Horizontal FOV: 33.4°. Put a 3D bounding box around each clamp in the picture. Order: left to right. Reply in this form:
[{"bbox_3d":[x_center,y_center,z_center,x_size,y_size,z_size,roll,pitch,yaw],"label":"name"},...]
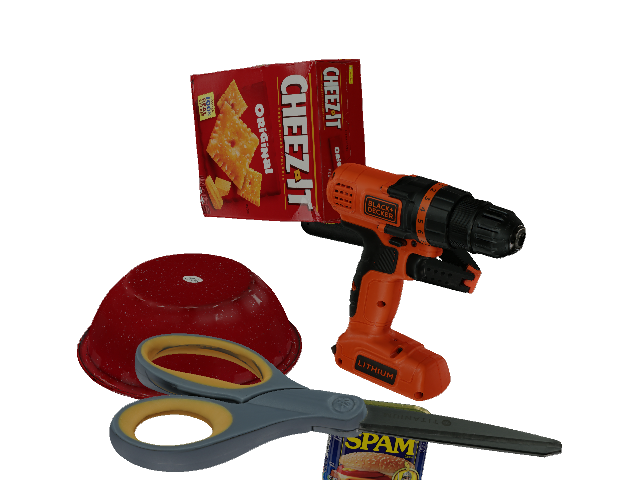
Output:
[{"bbox_3d":[0.090,-0.001,1.256,0.210,0.036,0.164,38,42,26],"label":"clamp"}]

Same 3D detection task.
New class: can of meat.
[{"bbox_3d":[0.055,0.209,1.057,0.102,0.084,0.057,7,16,-4],"label":"can of meat"}]

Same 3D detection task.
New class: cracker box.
[{"bbox_3d":[-0.049,-0.104,1.138,0.071,0.164,0.214,-10,9,-40],"label":"cracker box"}]

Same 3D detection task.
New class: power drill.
[{"bbox_3d":[0.082,0.037,0.908,0.185,0.188,0.057,20,25,36],"label":"power drill"}]

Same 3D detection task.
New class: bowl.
[{"bbox_3d":[-0.092,0.052,0.761,0.162,0.055,0.162,2,23,-1],"label":"bowl"}]

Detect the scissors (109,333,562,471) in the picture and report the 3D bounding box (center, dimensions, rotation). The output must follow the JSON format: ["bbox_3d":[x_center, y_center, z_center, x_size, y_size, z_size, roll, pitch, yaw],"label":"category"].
[{"bbox_3d":[-0.005,0.085,0.469,0.202,0.016,0.096,15,34,23],"label":"scissors"}]
